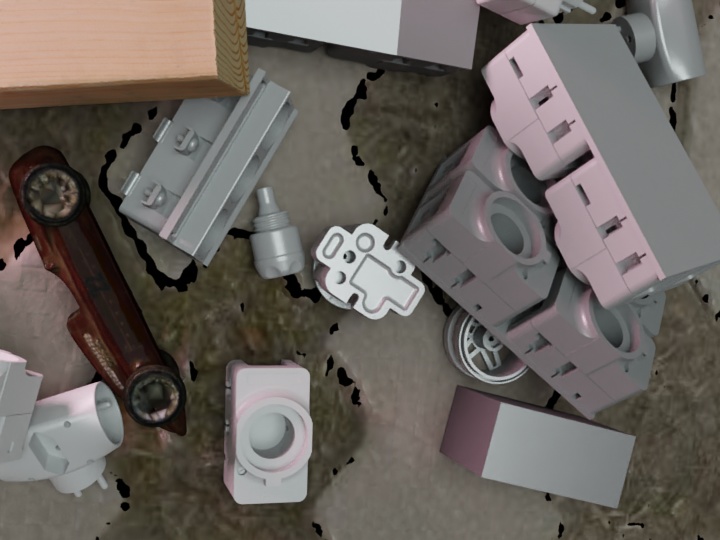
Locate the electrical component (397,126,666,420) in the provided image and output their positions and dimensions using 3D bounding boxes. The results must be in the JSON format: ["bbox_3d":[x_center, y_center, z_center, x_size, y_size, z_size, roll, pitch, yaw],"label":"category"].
[{"bbox_3d":[0.128,-0.001,0.746,0.186,0.060,0.105,41,44,-13],"label":"electrical component"}]

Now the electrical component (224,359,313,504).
[{"bbox_3d":[-0.063,0.108,0.727,0.050,0.056,0.089,1,92,-15],"label":"electrical component"}]

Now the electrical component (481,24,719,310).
[{"bbox_3d":[0.168,-0.073,0.736,0.105,0.060,0.186,-13,73,-45],"label":"electrical component"}]

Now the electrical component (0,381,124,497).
[{"bbox_3d":[-0.190,0.117,0.695,0.077,0.043,0.079,-18,123,5],"label":"electrical component"}]

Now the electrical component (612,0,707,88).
[{"bbox_3d":[0.212,-0.173,0.798,0.079,0.043,0.077,-15,96,-14],"label":"electrical component"}]

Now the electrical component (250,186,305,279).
[{"bbox_3d":[-0.059,-0.026,0.734,0.035,0.035,0.061,-13,93,-15],"label":"electrical component"}]

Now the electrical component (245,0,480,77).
[{"bbox_3d":[-0.015,-0.199,0.725,0.186,0.060,0.105,8,90,-16],"label":"electrical component"}]

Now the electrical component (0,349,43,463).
[{"bbox_3d":[-0.275,0.063,0.624,0.150,0.089,0.061,15,87,8],"label":"electrical component"}]

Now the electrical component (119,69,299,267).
[{"bbox_3d":[-0.100,-0.073,0.705,0.063,0.078,0.121,29,84,7],"label":"electrical component"}]

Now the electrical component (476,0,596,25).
[{"bbox_3d":[0.128,-0.195,0.711,0.077,0.047,0.065,20,87,-22],"label":"electrical component"}]

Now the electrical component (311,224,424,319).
[{"bbox_3d":[0.000,0.000,0.740,0.078,0.057,0.058,34,83,-14],"label":"electrical component"}]
